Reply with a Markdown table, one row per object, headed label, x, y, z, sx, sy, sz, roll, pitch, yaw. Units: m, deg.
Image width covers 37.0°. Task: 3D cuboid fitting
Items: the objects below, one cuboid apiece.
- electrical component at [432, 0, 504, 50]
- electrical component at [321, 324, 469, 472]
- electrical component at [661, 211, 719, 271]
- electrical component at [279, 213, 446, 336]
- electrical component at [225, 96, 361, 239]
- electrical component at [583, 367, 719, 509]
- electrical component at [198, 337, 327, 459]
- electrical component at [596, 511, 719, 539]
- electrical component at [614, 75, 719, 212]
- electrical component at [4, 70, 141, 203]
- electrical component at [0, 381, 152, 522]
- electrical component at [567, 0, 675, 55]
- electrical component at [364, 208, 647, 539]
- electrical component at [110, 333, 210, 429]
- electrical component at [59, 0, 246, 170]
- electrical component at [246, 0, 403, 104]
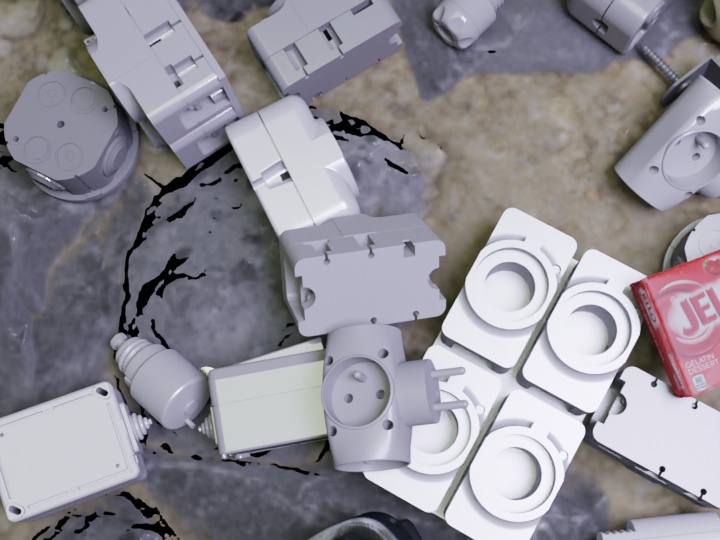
| label | x | y | z | sx | sy | sz | roll | pitch | yaw |
| --- | --- | --- | --- | --- | --- | --- | --- | --- | --- |
| electrical component | 0.079 | -0.178 | 0.719 | 0.035 | 0.035 | 0.061 | 44 | 82 | 9 |
| electrical component | 0.022 | 0.070 | 0.607 | 0.079 | 0.044 | 0.077 | -9 | 71 | 15 |
| electrical component | 0.232 | 0.001 | 0.669 | 0.080 | 0.051 | 0.080 | -1 | 80 | 3 |
| electrical component | 0.000 | 0.000 | 0.647 | 0.089 | 0.055 | 0.050 | -8 | 115 | -13 |
| electrical component | -0.039 | -0.060 | 0.693 | 0.059 | 0.053 | 0.095 | -27 | 79 | -2 |
| electrical component | 0.186 | 0.102 | 0.651 | 0.089 | 0.055 | 0.050 | 28 | 82 | 8 |
| electrical component | -0.054 | 0.080 | 0.663 | 0.096 | 0.061 | 0.061 | -10 | 80 | 0 |
| electrical component | 0.175 | 0.170 | 0.645 | 0.081 | 0.043 | 0.043 | -6 | 79 | 2 |
| electrical component | 0.216 | -0.071 | 0.682 | 0.079 | 0.044 | 0.077 | 30 | 114 | -25 |
| electrical component | -0.189 | -0.088 | 0.708 | 0.080 | 0.051 | 0.080 | -1 | 80 | 3 |
| electrical component | -0.175 | 0.112 | 0.669 | 0.096 | 0.061 | 0.061 | -19 | 79 | -9 |
| electrical component | 0.183 | -0.199 | 0.707 | 0.059 | 0.053 | 0.095 | 41 | 84 | 9 |
| electrical component | 0.092 | 0.068 | 0.660 | 0.105 | 0.060 | 0.186 | 28 | 82 | 8 |
| electrical component | -0.130 | 0.067 | 0.682 | 0.078 | 0.040 | 0.040 | 37 | 83 | 26 |
| electrical component | -0.151 | -0.164 | 0.692 | 0.060 | 0.105 | 0.186 | -33 | 80 | -3 |
| electrical component | -0.025 | -0.156 | 0.712 | 0.089 | 0.050 | 0.055 | -31 | 80 | -3 |
